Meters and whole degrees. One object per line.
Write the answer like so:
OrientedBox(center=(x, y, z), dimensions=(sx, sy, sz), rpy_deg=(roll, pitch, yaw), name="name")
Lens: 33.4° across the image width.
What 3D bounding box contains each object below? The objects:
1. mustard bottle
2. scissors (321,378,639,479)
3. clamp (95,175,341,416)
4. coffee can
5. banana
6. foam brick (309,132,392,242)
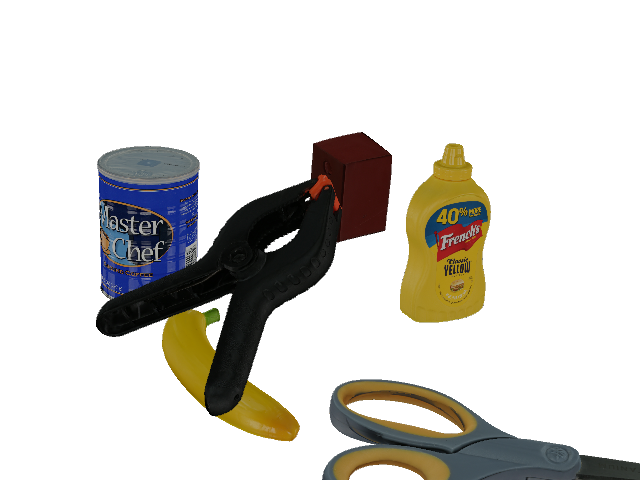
OrientedBox(center=(0.137, -0.010, 1.150), dimensions=(0.096, 0.192, 0.058), rpy_deg=(-7, 22, -24), name="mustard bottle")
OrientedBox(center=(0.089, 0.106, 0.459), dimensions=(0.202, 0.016, 0.096), rpy_deg=(15, 33, 24), name="scissors")
OrientedBox(center=(-0.043, 0.029, 0.653), dimensions=(0.120, 0.171, 0.039), rpy_deg=(41, -16, 34), name="clamp")
OrientedBox(center=(-0.177, -0.016, 1.104), dimensions=(0.103, 0.140, 0.103), rpy_deg=(3, 23, -1), name="coffee can")
OrientedBox(center=(-0.083, 0.099, 0.847), dimensions=(0.069, 0.037, 0.198), rpy_deg=(-9, 29, -22), name="banana")
OrientedBox(center=(0.026, -0.047, 0.939), dimensions=(0.051, 0.078, 0.053), rpy_deg=(-12, 32, -27), name="foam brick")
